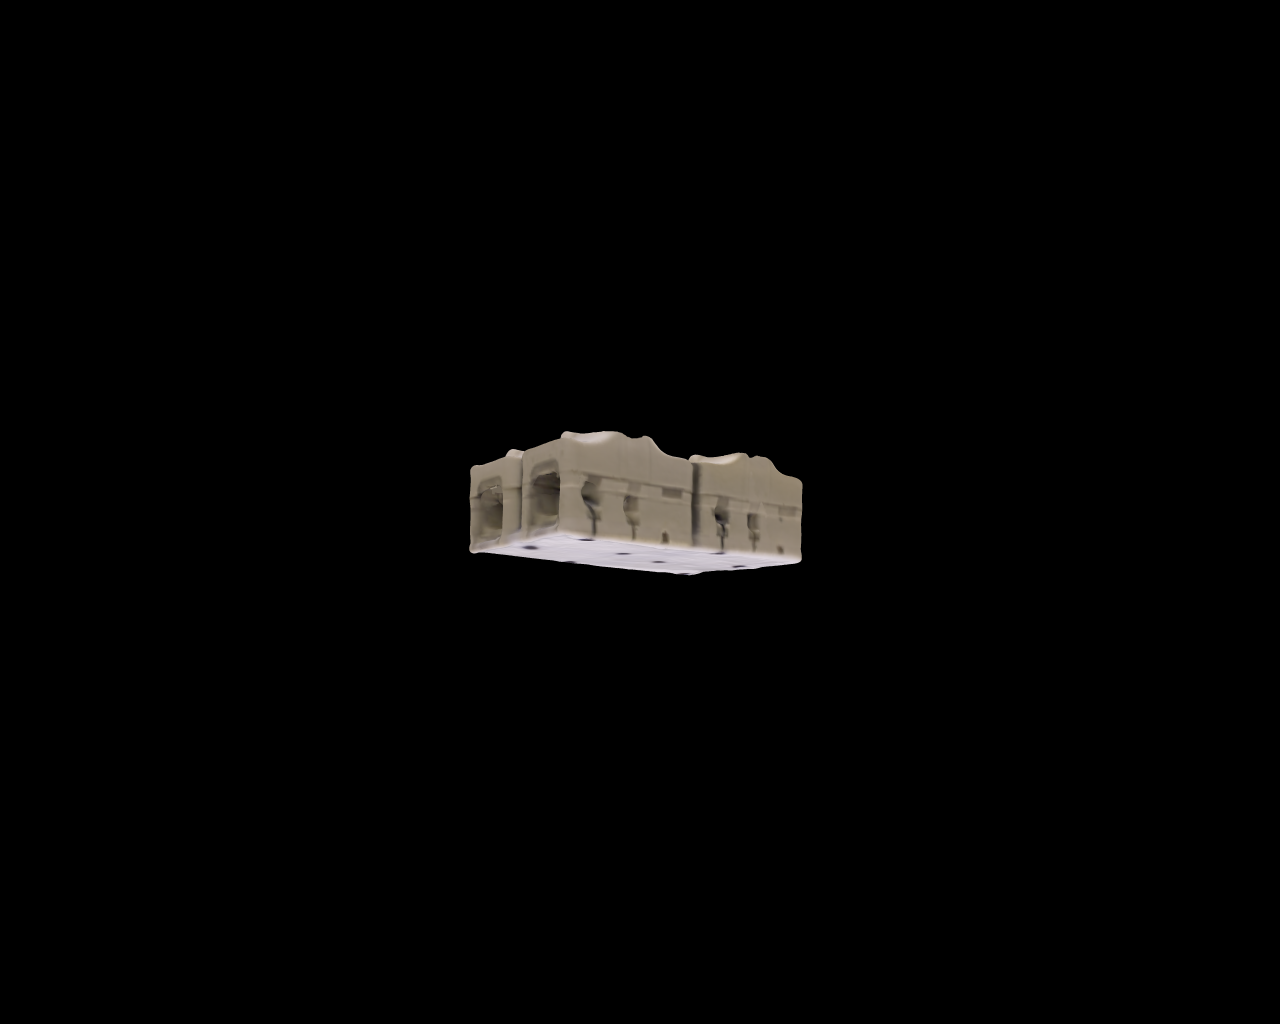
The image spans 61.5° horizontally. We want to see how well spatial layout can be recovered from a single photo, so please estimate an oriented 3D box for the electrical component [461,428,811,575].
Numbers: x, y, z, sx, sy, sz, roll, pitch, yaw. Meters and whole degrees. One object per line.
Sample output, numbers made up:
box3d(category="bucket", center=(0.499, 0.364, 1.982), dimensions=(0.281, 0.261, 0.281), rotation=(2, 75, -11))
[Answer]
box3d(category="electrical component", center=(0.001, -0.003, 0.650), dimensions=(0.186, 0.060, 0.105), rotation=(8, -12, -39))
